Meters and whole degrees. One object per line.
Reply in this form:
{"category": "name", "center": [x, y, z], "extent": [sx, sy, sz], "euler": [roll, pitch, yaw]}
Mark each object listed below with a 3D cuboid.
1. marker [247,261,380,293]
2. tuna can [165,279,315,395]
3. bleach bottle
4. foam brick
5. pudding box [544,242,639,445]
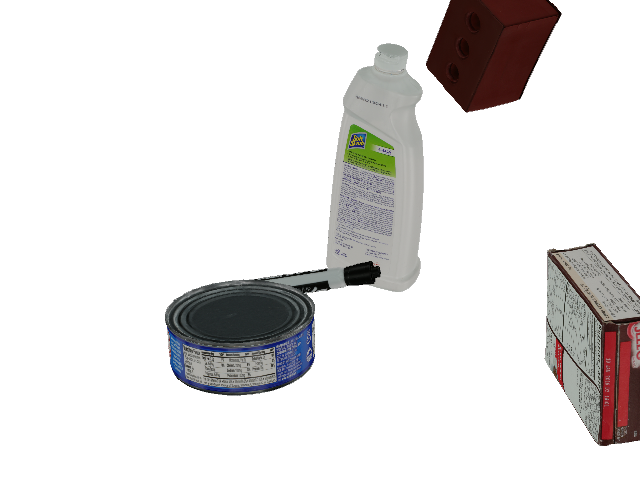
{"category": "marker", "center": [-0.010, 0.034, 0.873], "extent": [0.121, 0.020, 0.020], "euler": [-9, -2, 15]}
{"category": "tuna can", "center": [-0.045, 0.055, 0.614], "extent": [0.086, 0.034, 0.086], "euler": [-2, 21, 1]}
{"category": "bleach bottle", "center": [0.065, -0.074, 1.077], "extent": [0.103, 0.251, 0.068], "euler": [17, 34, 16]}
{"category": "foam brick", "center": [0.114, -0.134, 0.715], "extent": [0.051, 0.053, 0.078], "euler": [-19, -32, -29]}
{"category": "pudding box", "center": [0.180, 0.065, 0.694], "extent": [0.039, 0.090, 0.113], "euler": [-6, 24, -6]}
